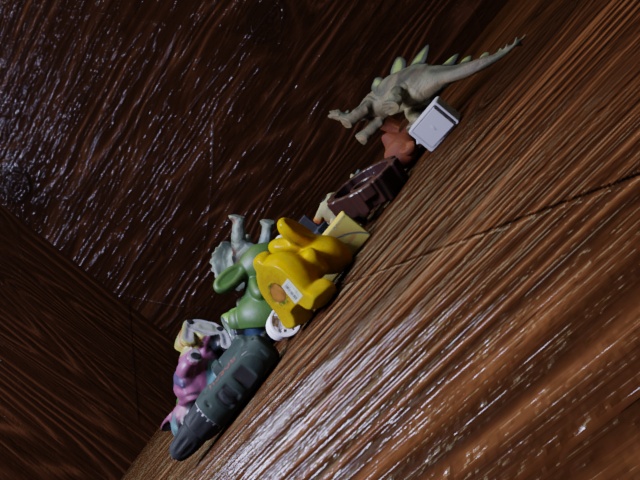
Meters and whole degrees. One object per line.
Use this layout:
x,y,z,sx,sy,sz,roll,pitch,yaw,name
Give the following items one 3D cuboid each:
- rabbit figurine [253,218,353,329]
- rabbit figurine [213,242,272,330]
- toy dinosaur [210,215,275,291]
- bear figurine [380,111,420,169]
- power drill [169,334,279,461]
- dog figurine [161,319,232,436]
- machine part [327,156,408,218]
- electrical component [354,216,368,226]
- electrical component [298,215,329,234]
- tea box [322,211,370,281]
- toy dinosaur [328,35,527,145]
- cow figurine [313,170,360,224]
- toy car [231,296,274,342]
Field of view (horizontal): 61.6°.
-0.024,0.044,0.906,0.173,0.162,0.121,-31,-23,-38,rabbit figurine
-0.128,0.091,1.072,0.121,0.159,0.170,115,152,-78,rabbit figurine
-0.123,0.060,1.219,0.405,0.131,0.192,28,112,48,toy dinosaur
0.184,-0.239,1.244,0.196,0.132,0.120,-45,-7,-44,bear figurine
-0.163,0.249,0.927,0.232,0.086,0.207,-50,-1,2,power drill
-0.261,0.298,1.109,0.219,0.108,0.192,-66,29,20,dog figurine
0.099,-0.106,1.124,0.179,0.056,0.179,-33,14,10,machine part
0.068,-0.026,1.171,0.078,0.045,0.102,-65,-7,32,electrical component
-0.003,-0.004,1.217,0.075,0.119,0.048,-45,5,41,electrical component
0.015,0.030,1.015,0.169,0.068,0.098,-50,2,3,tea box
0.197,-0.320,1.143,0.472,0.105,0.198,-1,55,45,toy dinosaur
0.075,-0.108,1.422,0.195,0.086,0.127,-26,-36,-48,cow figurine
-0.141,0.198,1.162,0.162,0.109,0.102,-87,11,-62,toy car
